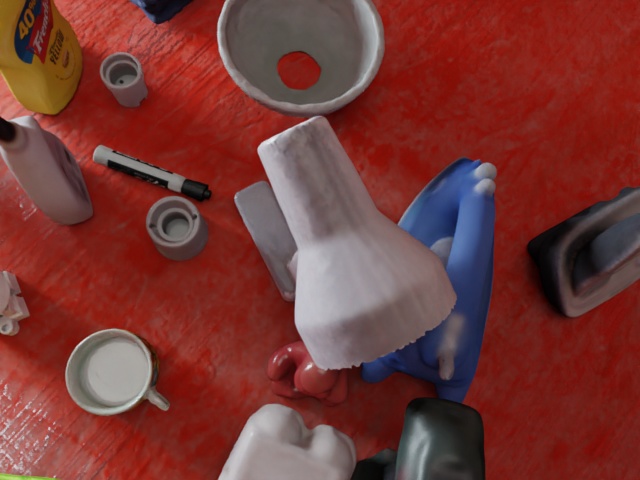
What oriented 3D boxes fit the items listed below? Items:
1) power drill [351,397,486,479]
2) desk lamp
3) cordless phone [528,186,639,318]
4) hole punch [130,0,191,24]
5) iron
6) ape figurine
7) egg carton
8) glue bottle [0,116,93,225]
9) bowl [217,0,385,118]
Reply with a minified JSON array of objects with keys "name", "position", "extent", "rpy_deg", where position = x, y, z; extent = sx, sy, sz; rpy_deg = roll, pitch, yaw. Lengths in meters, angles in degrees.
[{"name":"power drill","position":[0.068,0.236,0.428],"extent":[0.075,0.208,0.230],"rpy_deg":[11,75,-3]},{"name":"desk lamp","position":[0.004,0.002,0.477],"extent":[0.118,0.213,0.203],"rpy_deg":[-28,80,-11]},{"name":"cordless phone","position":[0.289,-0.003,0.521],"extent":[0.148,0.185,0.094],"rpy_deg":[-31,81,-12]},{"name":"hole punch","position":[-0.170,-0.303,0.597],"extent":[0.101,0.091,0.109],"rpy_deg":[40,76,5]},{"name":"iron","position":[0.122,0.015,0.522],"extent":[0.118,0.141,0.258],"rpy_deg":[17,75,-1]},{"name":"ape figurine","position":[-0.005,0.118,0.510],"extent":[0.078,0.092,0.076],"rpy_deg":[43,76,6]},{"name":"egg carton","position":[-0.038,0.224,0.492],"extent":[0.107,0.069,0.150],"rpy_deg":[23,75,0]},{"name":"glue bottle","position":[-0.243,-0.069,0.490],"extent":[0.037,0.173,0.078],"rpy_deg":[-19,79,-10]},{"name":"bowl","position":[-0.020,-0.193,0.593],"extent":[0.167,0.074,0.167],"rpy_deg":[1,76,-5]}]
